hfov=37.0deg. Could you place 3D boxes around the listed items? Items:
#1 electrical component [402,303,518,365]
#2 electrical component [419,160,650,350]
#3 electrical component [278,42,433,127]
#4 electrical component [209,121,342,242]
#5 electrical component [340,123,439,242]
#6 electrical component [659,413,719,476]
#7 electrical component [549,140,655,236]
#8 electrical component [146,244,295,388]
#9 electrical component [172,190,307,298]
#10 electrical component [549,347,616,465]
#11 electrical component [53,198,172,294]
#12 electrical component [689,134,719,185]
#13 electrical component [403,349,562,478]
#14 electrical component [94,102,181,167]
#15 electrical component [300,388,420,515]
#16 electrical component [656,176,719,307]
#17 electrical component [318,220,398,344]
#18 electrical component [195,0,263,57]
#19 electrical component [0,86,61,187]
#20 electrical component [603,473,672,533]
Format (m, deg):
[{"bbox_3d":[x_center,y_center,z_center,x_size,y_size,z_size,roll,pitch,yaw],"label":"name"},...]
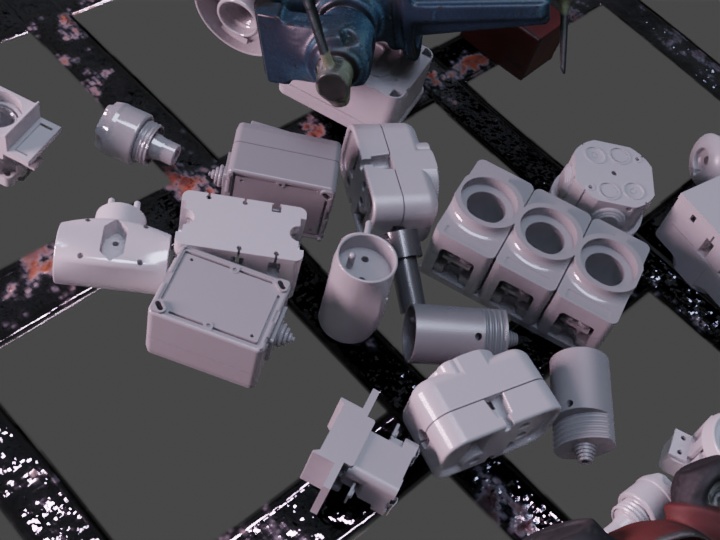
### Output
[{"bbox_3d":[0.075,0.048,0.781,0.081,0.043,0.043,4,53,-11],"label":"electrical component"},{"bbox_3d":[0.135,-0.011,0.829,0.150,0.061,0.089,28,53,8],"label":"electrical component"},{"bbox_3d":[-0.005,-0.168,0.913,0.113,0.057,0.078,29,52,7],"label":"electrical component"},{"bbox_3d":[-0.066,-0.071,0.823,0.096,0.061,0.061,11,52,-6],"label":"electrical component"},{"bbox_3d":[0.025,-0.068,0.849,0.059,0.053,0.095,-4,55,-17],"label":"electrical component"},{"bbox_3d":[0.259,0.134,0.755,0.078,0.057,0.058,26,52,6],"label":"electrical component"},{"bbox_3d":[0.201,-0.064,0.891,0.080,0.051,0.080,7,53,-9],"label":"electrical component"},{"bbox_3d":[-0.091,0.036,0.737,0.096,0.061,0.061,20,52,1],"label":"electrical component"},{"bbox_3d":[-0.088,-0.015,0.779,0.089,0.055,0.050,9,52,-8],"label":"electrical component"},{"bbox_3d":[0.158,0.100,0.763,0.043,0.043,0.081,10,52,-7],"label":"electrical component"},{"bbox_3d":[-0.174,-0.021,0.771,0.077,0.043,0.079,7,50,-8],"label":"electrical component"},{"bbox_3d":[0.327,-0.094,0.950,0.062,0.048,0.048,5,53,-19],"label":"electrical component"},{"bbox_3d":[0.081,0.095,0.741,0.095,0.053,0.059,-17,60,-24],"label":"electrical component"},{"bbox_3d":[-0.170,-0.101,0.831,0.062,0.043,0.043,24,52,3],"label":"electrical component"},{"bbox_3d":[0.002,0.125,0.707,0.064,0.042,0.081,27,53,4],"label":"electrical component"},{"bbox_3d":[0.334,-0.037,0.897,0.150,0.061,0.089,-22,62,-27],"label":"electrical component"},{"bbox_3d":[0.000,0.000,0.777,0.043,0.077,0.079,13,52,-4],"label":"electrical component"},{"bbox_3d":[-0.089,-0.233,0.918,0.099,0.099,0.064,26,58,5],"label":"electrical component"},{"bbox_3d":[-0.267,-0.099,0.793,0.081,0.063,0.042,27,52,6],"label":"electrical component"},{"bbox_3d":[0.188,0.165,0.728,0.061,0.035,0.035,-28,65,-27],"label":"electrical component"}]
